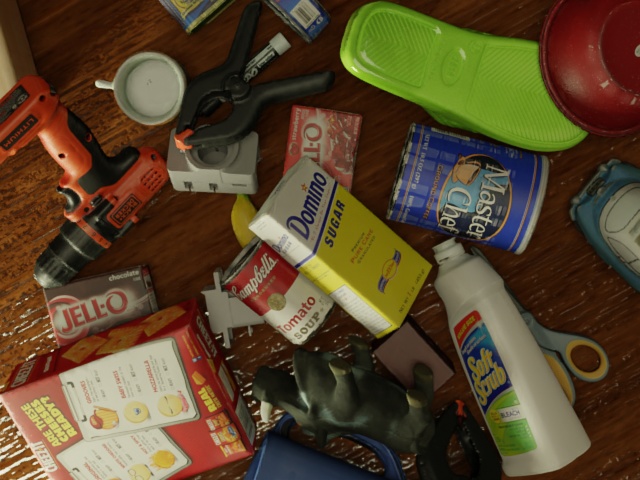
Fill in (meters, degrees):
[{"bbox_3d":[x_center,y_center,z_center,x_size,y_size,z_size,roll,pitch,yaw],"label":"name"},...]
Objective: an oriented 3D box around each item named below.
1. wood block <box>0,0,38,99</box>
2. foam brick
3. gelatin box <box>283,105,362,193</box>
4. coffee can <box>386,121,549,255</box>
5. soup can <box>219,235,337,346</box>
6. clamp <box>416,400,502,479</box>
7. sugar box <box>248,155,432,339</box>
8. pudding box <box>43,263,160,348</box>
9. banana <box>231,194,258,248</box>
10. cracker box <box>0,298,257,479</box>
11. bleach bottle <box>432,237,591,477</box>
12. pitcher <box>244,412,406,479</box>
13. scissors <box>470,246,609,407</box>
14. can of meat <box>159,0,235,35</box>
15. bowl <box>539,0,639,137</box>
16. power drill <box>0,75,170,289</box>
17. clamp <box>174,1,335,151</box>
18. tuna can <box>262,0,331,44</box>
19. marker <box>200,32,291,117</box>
[{"bbox_3d":[-0.357,-0.220,1.084,0.090,0.091,0.206,-14,95,3],"label":"wood block"},{"bbox_3d":[0.098,0.123,1.118,0.051,0.053,0.078,-42,93,6],"label":"foam brick"},{"bbox_3d":[0.002,-0.092,1.110,0.073,0.030,0.089,9,96,2],"label":"gelatin box"},{"bbox_3d":[0.146,-0.052,1.071,0.140,0.103,0.103,15,97,1],"label":"coffee can"},{"bbox_3d":[-0.041,0.050,1.075,0.102,0.068,0.068,41,96,-11],"label":"soup can"},{"bbox_3d":[0.151,0.263,1.076,0.164,0.210,0.036,20,139,-12],"label":"clamp"},{"bbox_3d":[0.023,0.006,1.068,0.176,0.093,0.048,42,141,-12],"label":"sugar box"},{"bbox_3d":[-0.228,0.080,1.136,0.113,0.039,0.090,-14,95,4],"label":"pudding box"},{"bbox_3d":[-0.021,0.014,1.120,0.198,0.037,0.070,34,97,-1],"label":"banana"},{"bbox_3d":[-0.193,0.173,1.104,0.214,0.072,0.164,-20,111,10],"label":"cracker box"},{"bbox_3d":[0.180,0.116,1.100,0.068,0.103,0.251,-26,87,-30],"label":"bleach bottle"},{"bbox_3d":[0.035,0.288,1.110,0.243,0.145,0.149,19,109,-3],"label":"pitcher"},{"bbox_3d":[0.237,0.085,1.125,0.096,0.016,0.202,-21,95,3],"label":"scissors"},{"bbox_3d":[-0.123,-0.271,1.084,0.102,0.057,0.084,-40,95,6],"label":"can of meat"},{"bbox_3d":[0.298,-0.184,1.046,0.162,0.055,0.162,0,89,-18],"label":"bowl"},{"bbox_3d":[-0.264,-0.058,1.067,0.184,0.057,0.187,-48,132,-4],"label":"power drill"},{"bbox_3d":[-0.071,-0.146,1.067,0.120,0.039,0.171,35,81,13],"label":"clamp"},{"bbox_3d":[-0.029,-0.238,1.068,0.086,0.086,0.034,43,94,-2],"label":"tuna can"},{"bbox_3d":[-0.081,-0.170,1.111,0.121,0.020,0.020,-40,93,6],"label":"marker"}]
